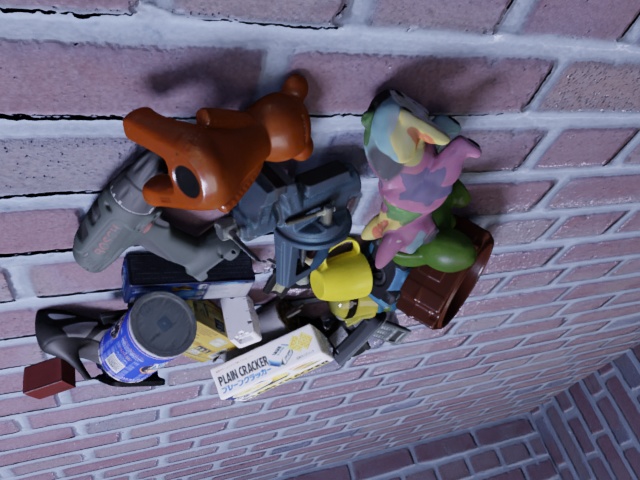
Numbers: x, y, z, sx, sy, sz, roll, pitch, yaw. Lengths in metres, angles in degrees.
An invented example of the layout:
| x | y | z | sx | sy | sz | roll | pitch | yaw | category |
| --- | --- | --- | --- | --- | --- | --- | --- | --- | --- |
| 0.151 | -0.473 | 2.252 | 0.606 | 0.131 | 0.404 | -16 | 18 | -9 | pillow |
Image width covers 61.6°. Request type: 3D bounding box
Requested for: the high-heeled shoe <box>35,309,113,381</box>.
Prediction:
| x | y | z | sx | sy | sz | roll | pitch | yaw | category |
| --- | --- | --- | --- | --- | --- | --- | --- | --- | --- |
| -0.378 | 0.163 | 0.957 | 0.086 | 0.145 | 0.248 | -44 | 168 | 21 | high-heeled shoe |

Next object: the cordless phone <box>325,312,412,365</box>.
| x | y | z | sx | sy | sz | roll | pitch | yaw | category |
| --- | --- | --- | --- | --- | --- | --- | --- | --- | --- |
| 0.115 | 0.221 | 1.204 | 0.146 | 0.089 | 0.184 | -48 | 137 | 14 | cordless phone |

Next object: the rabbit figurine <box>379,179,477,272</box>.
| x | y | z | sx | sy | sz | roll | pitch | yaw | category |
| --- | --- | --- | --- | --- | --- | --- | --- | --- | --- |
| 0.170 | -0.021 | 0.841 | 0.159 | 0.170 | 0.121 | -29 | 147 | 14 | rabbit figurine |

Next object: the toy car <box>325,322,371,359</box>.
| x | y | z | sx | sy | sz | roll | pitch | yaw | category |
| --- | --- | --- | --- | --- | --- | --- | --- | --- | --- |
| 0.064 | 0.238 | 1.298 | 0.073 | 0.056 | 0.201 | -30 | 144 | 6 | toy car |

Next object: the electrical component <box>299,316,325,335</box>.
| x | y | z | sx | sy | sz | roll | pitch | yaw | category |
| --- | --- | --- | --- | --- | --- | --- | --- | --- | --- |
| -0.070 | 0.215 | 1.190 | 0.134 | 0.058 | 0.115 | 15 | 133 | -42 | electrical component |

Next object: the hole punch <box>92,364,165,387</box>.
| x | y | z | sx | sy | sz | roll | pitch | yaw | category |
| --- | --- | --- | --- | --- | --- | --- | --- | --- | --- |
| -0.371 | 0.239 | 1.056 | 0.142 | 0.092 | 0.116 | 7 | 168 | -41 | hole punch |

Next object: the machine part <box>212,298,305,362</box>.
| x | y | z | sx | sy | sz | roll | pitch | yaw | category |
| --- | --- | --- | --- | --- | --- | --- | --- | --- | --- |
| -0.128 | 0.190 | 1.101 | 0.243 | 0.079 | 0.079 | -34 | 146 | 22 | machine part |

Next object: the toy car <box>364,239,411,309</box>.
| x | y | z | sx | sy | sz | roll | pitch | yaw | category |
| --- | --- | --- | --- | --- | --- | --- | --- | --- | --- |
| 0.138 | 0.040 | 1.002 | 0.103 | 0.109 | 0.161 | -25 | 146 | -41 | toy car |

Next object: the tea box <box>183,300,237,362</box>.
| x | y | z | sx | sy | sz | roll | pitch | yaw | category |
| --- | --- | --- | --- | --- | --- | --- | --- | --- | --- |
| -0.234 | 0.167 | 1.016 | 0.098 | 0.068 | 0.169 | -24 | 147 | 8 | tea box |

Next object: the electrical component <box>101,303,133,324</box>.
| x | y | z | sx | sy | sz | roll | pitch | yaw | category |
| --- | --- | --- | --- | --- | --- | --- | --- | --- | --- |
| -0.305 | 0.108 | 0.904 | 0.119 | 0.048 | 0.074 | -10 | 147 | -14 | electrical component |

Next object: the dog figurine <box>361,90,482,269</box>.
| x | y | z | sx | sy | sz | roll | pitch | yaw | category |
| --- | --- | --- | --- | --- | --- | --- | --- | --- | --- |
| 0.104 | -0.071 | 0.729 | 0.191 | 0.109 | 0.219 | 16 | 118 | -29 | dog figurine |

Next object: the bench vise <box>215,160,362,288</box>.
| x | y | z | sx | sy | sz | roll | pitch | yaw | category |
| --- | --- | --- | --- | --- | --- | --- | --- | --- | --- |
| -0.041 | -0.009 | 0.764 | 0.224 | 0.129 | 0.240 | -35 | 148 | -33 | bench vise |

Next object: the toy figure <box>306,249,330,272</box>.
| x | y | z | sx | sy | sz | roll | pitch | yaw | category |
| --- | --- | --- | --- | --- | --- | --- | --- | --- | --- |
| -0.001 | -0.001 | 0.884 | 0.058 | 0.064 | 0.154 | 8 | 142 | -21 | toy figure |

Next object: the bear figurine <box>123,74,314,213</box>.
| x | y | z | sx | sy | sz | roll | pitch | yaw | category |
| --- | --- | --- | --- | --- | --- | --- | --- | --- | --- |
| -0.100 | -0.116 | 0.614 | 0.196 | 0.132 | 0.120 | -47 | 143 | -41 | bear figurine |

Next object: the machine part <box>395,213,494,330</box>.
| x | y | z | sx | sy | sz | roll | pitch | yaw | category |
| --- | --- | --- | --- | --- | --- | --- | --- | --- | --- |
| 0.233 | 0.062 | 0.979 | 0.201 | 0.087 | 0.201 | -60 | 159 | 3 | machine part |

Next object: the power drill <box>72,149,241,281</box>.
| x | y | z | sx | sy | sz | roll | pitch | yaw | category |
| --- | --- | --- | --- | --- | --- | --- | --- | --- | --- |
| -0.206 | -0.019 | 0.732 | 0.232 | 0.086 | 0.207 | -36 | 149 | 24 | power drill |

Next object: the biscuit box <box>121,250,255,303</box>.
| x | y | z | sx | sy | sz | roll | pitch | yaw | category |
| --- | --- | --- | --- | --- | --- | --- | --- | --- | --- |
| -0.211 | 0.058 | 0.863 | 0.202 | 0.063 | 0.059 | 0 | 145 | -27 | biscuit box |

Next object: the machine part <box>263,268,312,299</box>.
| x | y | z | sx | sy | sz | roll | pitch | yaw | category |
| --- | --- | --- | --- | --- | --- | --- | --- | --- | --- |
| -0.035 | 0.077 | 1.014 | 0.139 | 0.039 | 0.084 | 1 | 135 | -27 | machine part |

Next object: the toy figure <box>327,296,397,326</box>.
| x | y | z | sx | sy | sz | roll | pitch | yaw | category |
| --- | --- | --- | --- | --- | --- | --- | --- | --- | --- |
| 0.103 | 0.111 | 1.101 | 0.180 | 0.082 | 0.089 | -9 | 128 | -3 | toy figure |
